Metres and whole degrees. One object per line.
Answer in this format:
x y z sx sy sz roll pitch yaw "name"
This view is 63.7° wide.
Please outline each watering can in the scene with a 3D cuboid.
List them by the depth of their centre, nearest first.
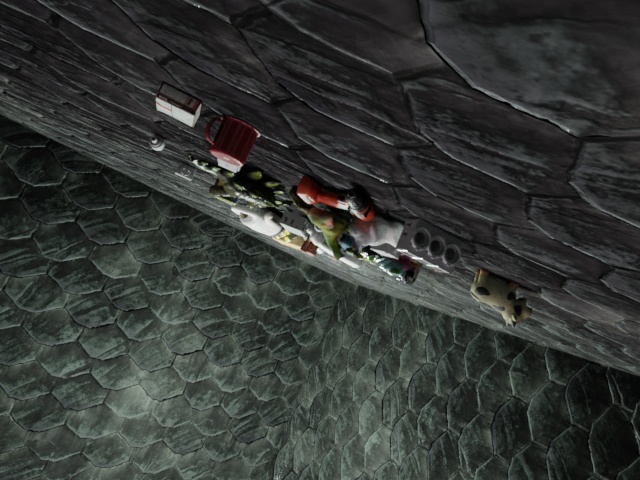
-0.230 -0.084 2.125 0.222 0.104 0.349 28 -8 -38 "watering can"

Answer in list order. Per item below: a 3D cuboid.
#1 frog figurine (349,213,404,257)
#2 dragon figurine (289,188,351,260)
0.165 -0.029 1.394 0.158 0.123 0.137 -18 -6 21 "frog figurine"
0.005 -0.078 1.551 0.241 0.122 0.414 45 3 -15 "dragon figurine"
